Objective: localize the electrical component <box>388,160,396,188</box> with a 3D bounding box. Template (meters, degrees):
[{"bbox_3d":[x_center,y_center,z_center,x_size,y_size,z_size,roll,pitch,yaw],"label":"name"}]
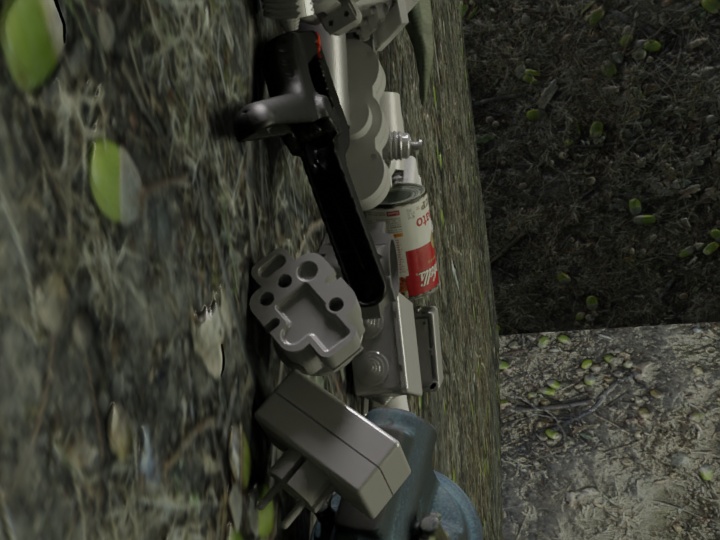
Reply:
[{"bbox_3d":[0.009,-0.098,0.992,0.055,0.048,0.066,15,71,-88],"label":"electrical component"}]

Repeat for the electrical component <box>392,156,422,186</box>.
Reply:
[{"bbox_3d":[0.039,-0.071,1.131,0.055,0.050,0.089,-83,165,-48],"label":"electrical component"}]

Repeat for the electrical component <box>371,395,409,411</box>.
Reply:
[{"bbox_3d":[0.029,0.132,1.022,0.040,0.040,0.046,65,17,-64],"label":"electrical component"}]

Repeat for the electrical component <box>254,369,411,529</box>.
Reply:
[{"bbox_3d":[-0.028,0.115,0.627,0.075,0.083,0.047,-49,151,-17],"label":"electrical component"}]

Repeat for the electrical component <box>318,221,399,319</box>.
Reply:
[{"bbox_3d":[0.000,0.000,0.860,0.089,0.056,0.050,-73,157,-65],"label":"electrical component"}]

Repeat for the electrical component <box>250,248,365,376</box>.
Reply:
[{"bbox_3d":[-0.029,0.031,0.654,0.078,0.058,0.057,47,-11,26],"label":"electrical component"}]

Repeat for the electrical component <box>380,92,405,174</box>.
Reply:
[{"bbox_3d":[0.023,-0.134,1.083,0.079,0.044,0.077,5,80,-80],"label":"electrical component"}]

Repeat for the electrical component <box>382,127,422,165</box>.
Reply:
[{"bbox_3d":[0.015,-0.109,0.941,0.040,0.078,0.040,1,90,-88],"label":"electrical component"}]

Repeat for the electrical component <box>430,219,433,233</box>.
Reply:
[{"bbox_3d":[0.057,-0.050,1.248,0.055,0.048,0.066,29,57,-70],"label":"electrical component"}]

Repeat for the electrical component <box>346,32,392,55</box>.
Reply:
[{"bbox_3d":[0.003,-0.227,0.971,0.057,0.058,0.078,-14,100,-77],"label":"electrical component"}]

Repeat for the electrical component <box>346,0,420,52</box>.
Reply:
[{"bbox_3d":[0.005,-0.224,0.872,0.121,0.063,0.078,-171,-110,-81],"label":"electrical component"}]

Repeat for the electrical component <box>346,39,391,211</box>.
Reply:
[{"bbox_3d":[-0.007,-0.123,0.880,0.074,0.052,0.138,40,47,-76],"label":"electrical component"}]

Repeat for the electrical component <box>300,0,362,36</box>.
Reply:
[{"bbox_3d":[-0.032,-0.204,0.749,0.078,0.058,0.057,62,14,1],"label":"electrical component"}]

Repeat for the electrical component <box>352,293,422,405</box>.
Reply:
[{"bbox_3d":[0.022,0.070,0.960,0.100,0.048,0.099,37,46,-76],"label":"electrical component"}]

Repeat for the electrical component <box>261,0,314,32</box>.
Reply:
[{"bbox_3d":[-0.050,-0.193,0.687,0.043,0.043,0.081,-74,158,-63],"label":"electrical component"}]

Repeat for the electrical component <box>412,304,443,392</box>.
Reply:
[{"bbox_3d":[0.050,0.074,1.099,0.061,0.062,0.096,-32,118,-79],"label":"electrical component"}]
